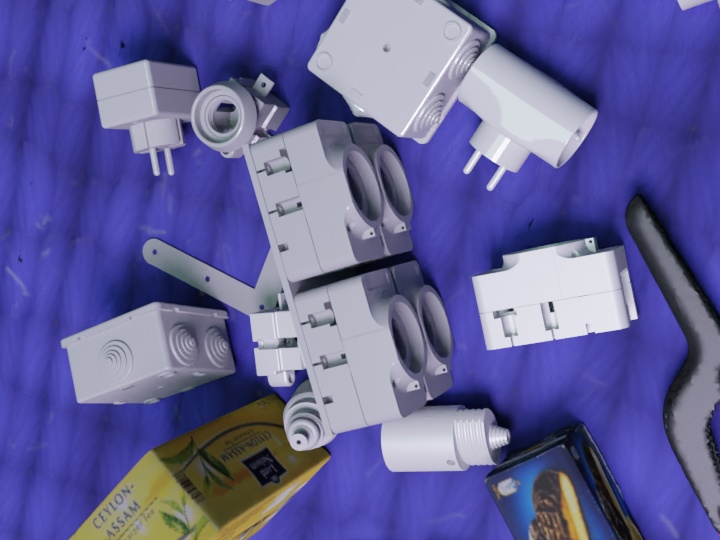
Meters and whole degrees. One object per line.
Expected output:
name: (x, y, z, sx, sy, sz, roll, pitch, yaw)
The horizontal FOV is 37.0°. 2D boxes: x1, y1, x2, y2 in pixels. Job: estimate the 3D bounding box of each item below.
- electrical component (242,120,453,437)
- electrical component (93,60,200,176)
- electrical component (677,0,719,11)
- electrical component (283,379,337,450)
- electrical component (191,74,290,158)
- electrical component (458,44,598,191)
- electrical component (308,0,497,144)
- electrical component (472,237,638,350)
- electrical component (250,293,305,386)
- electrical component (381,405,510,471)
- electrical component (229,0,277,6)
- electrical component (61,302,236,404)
electrical component: (0.000, 0.000, 0.695, 0.060, 0.105, 0.186, -17, 89, 23)
electrical component: (-0.146, -0.105, 0.766, 0.047, 0.066, 0.076, -10, 92, 23)
electrical component: (0.222, -0.167, 0.618, 0.077, 0.043, 0.079, -18, 88, 23)
electrical component: (-0.033, 0.103, 0.738, 0.040, 0.078, 0.040, 2, 105, 10)
electrical component: (-0.085, -0.106, 0.746, 0.048, 0.055, 0.066, 39, 108, 14)
electrical component: (0.095, -0.088, 0.679, 0.077, 0.044, 0.079, 38, 108, 15)
electrical component: (0.026, -0.142, 0.700, 0.100, 0.048, 0.099, 39, 108, 15)
electrical component: (0.122, 0.013, 0.675, 0.089, 0.050, 0.055, -11, 91, 23)
electrical component: (-0.041, 0.048, 0.750, 0.055, 0.048, 0.066, -5, 94, 31)
electrical component: (0.060, 0.112, 0.715, 0.081, 0.043, 0.043, -5, 93, 23)
electrical component: (-0.076, -0.286, 0.721, 0.105, 0.060, 0.186, -30, 84, 22)
electrical component: (-0.148, 0.062, 0.768, 0.100, 0.100, 0.048, -21, 75, 23)
